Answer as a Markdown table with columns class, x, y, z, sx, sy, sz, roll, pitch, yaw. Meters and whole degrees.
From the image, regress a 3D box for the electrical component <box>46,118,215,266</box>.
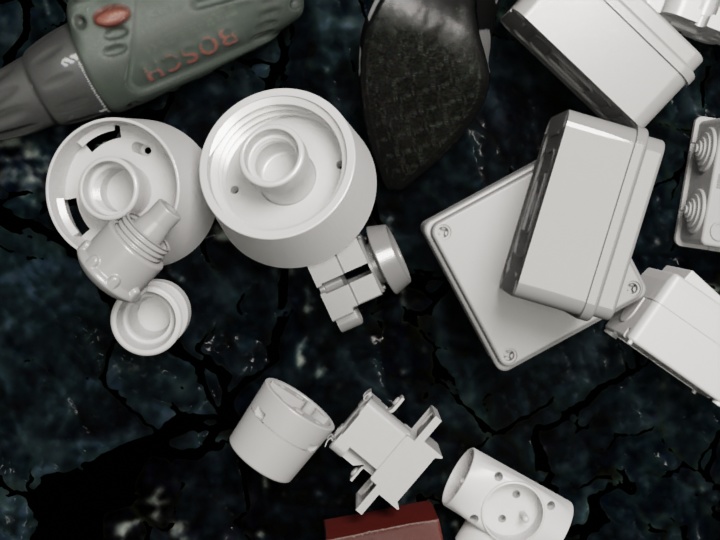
| class | x | y | z | sx | sy | sz | roll | pitch | yaw |
| --- | --- | --- | --- | --- | --- | --- | --- | --- | --- |
| electrical component | -0.149 | -0.050 | 0.696 | 0.099 | 0.064 | 0.099 | 0 | 90 | 11 |

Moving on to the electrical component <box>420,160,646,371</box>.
| class | x | y | z | sx | sy | sz | roll | pitch | yaw |
| --- | --- | --- | --- | --- | --- | --- | --- | --- | --- |
| electrical component | 0.111 | -0.008 | 0.702 | 0.109 | 0.056 | 0.108 | -29 | 95 | 0 |

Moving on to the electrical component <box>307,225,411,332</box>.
| class | x | y | z | sx | sy | sz | roll | pitch | yaw |
| --- | --- | --- | --- | --- | --- | --- | --- | --- | --- |
| electrical component | 0.000 | 0.000 | 0.704 | 0.055 | 0.048 | 0.066 | -24 | 95 | 7 |

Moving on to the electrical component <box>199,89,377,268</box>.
| class | x | y | z | sx | sy | sz | roll | pitch | yaw |
| --- | --- | --- | --- | --- | --- | --- | --- | --- | --- |
| electrical component | -0.048 | -0.061 | 0.670 | 0.108 | 0.060 | 0.108 | -3 | 74 | 10 |

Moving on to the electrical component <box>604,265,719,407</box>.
| class | x | y | z | sx | sy | sz | roll | pitch | yaw |
| --- | --- | --- | --- | --- | --- | --- | --- | --- | --- |
| electrical component | 0.222 | 0.044 | 0.707 | 0.096 | 0.061 | 0.061 | 34 | 92 | -4 |

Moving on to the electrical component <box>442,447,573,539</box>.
| class | x | y | z | sx | sy | sz | roll | pitch | yaw |
| --- | --- | --- | --- | --- | --- | --- | --- | --- | --- |
| electrical component | 0.090 | 0.172 | 0.721 | 0.077 | 0.044 | 0.079 | 30 | 93 | -4 |

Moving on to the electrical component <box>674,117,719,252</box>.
| class | x | y | z | sx | sy | sz | roll | pitch | yaw |
| --- | --- | --- | --- | --- | --- | --- | --- | --- | --- |
| electrical component | 0.264 | -0.052 | 0.708 | 0.100 | 0.048 | 0.099 | 8 | 94 | -3 |

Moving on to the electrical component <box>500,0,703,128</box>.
| class | x | y | z | sx | sy | sz | roll | pitch | yaw |
| --- | --- | --- | --- | --- | --- | --- | --- | --- | --- |
| electrical component | 0.152 | -0.146 | 0.682 | 0.113 | 0.078 | 0.057 | 42 | 95 | -5 |

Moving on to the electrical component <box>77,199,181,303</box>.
| class | x | y | z | sx | sy | sz | roll | pitch | yaw |
| --- | --- | --- | --- | --- | --- | --- | --- | --- | --- |
| electrical component | -0.134 | -0.015 | 0.643 | 0.048 | 0.048 | 0.062 | 44 | 97 | -5 |

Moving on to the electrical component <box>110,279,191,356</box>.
| class | x | y | z | sx | sy | sz | roll | pitch | yaw |
| --- | --- | --- | --- | --- | --- | --- | --- | --- | --- |
| electrical component | -0.134 | 0.029 | 0.695 | 0.045 | 0.055 | 0.045 | 0 | 94 | -2 |

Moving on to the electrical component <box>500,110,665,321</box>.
| class | x | y | z | sx | sy | sz | roll | pitch | yaw |
| --- | --- | --- | --- | --- | --- | --- | --- | --- | --- |
| electrical component | 0.129 | -0.031 | 0.632 | 0.057 | 0.078 | 0.113 | 16 | 93 | 0 |

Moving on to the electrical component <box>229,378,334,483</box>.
| class | x | y | z | sx | sy | sz | roll | pitch | yaw |
| --- | --- | --- | --- | --- | --- | --- | --- | --- | --- |
| electrical component | -0.053 | 0.106 | 0.706 | 0.055 | 0.055 | 0.047 | 35 | 96 | -4 |

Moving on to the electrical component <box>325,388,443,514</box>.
| class | x | y | z | sx | sy | sz | roll | pitch | yaw |
| --- | --- | --- | --- | --- | --- | --- | --- | --- | --- |
| electrical component | 0.015 | 0.117 | 0.715 | 0.064 | 0.042 | 0.081 | 40 | 92 | -1 |

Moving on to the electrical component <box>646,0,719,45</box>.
| class | x | y | z | sx | sy | sz | roll | pitch | yaw |
| --- | --- | --- | --- | --- | --- | --- | --- | --- | --- |
| electrical component | 0.223 | -0.182 | 0.693 | 0.078 | 0.058 | 0.057 | 20 | 96 | -3 |
